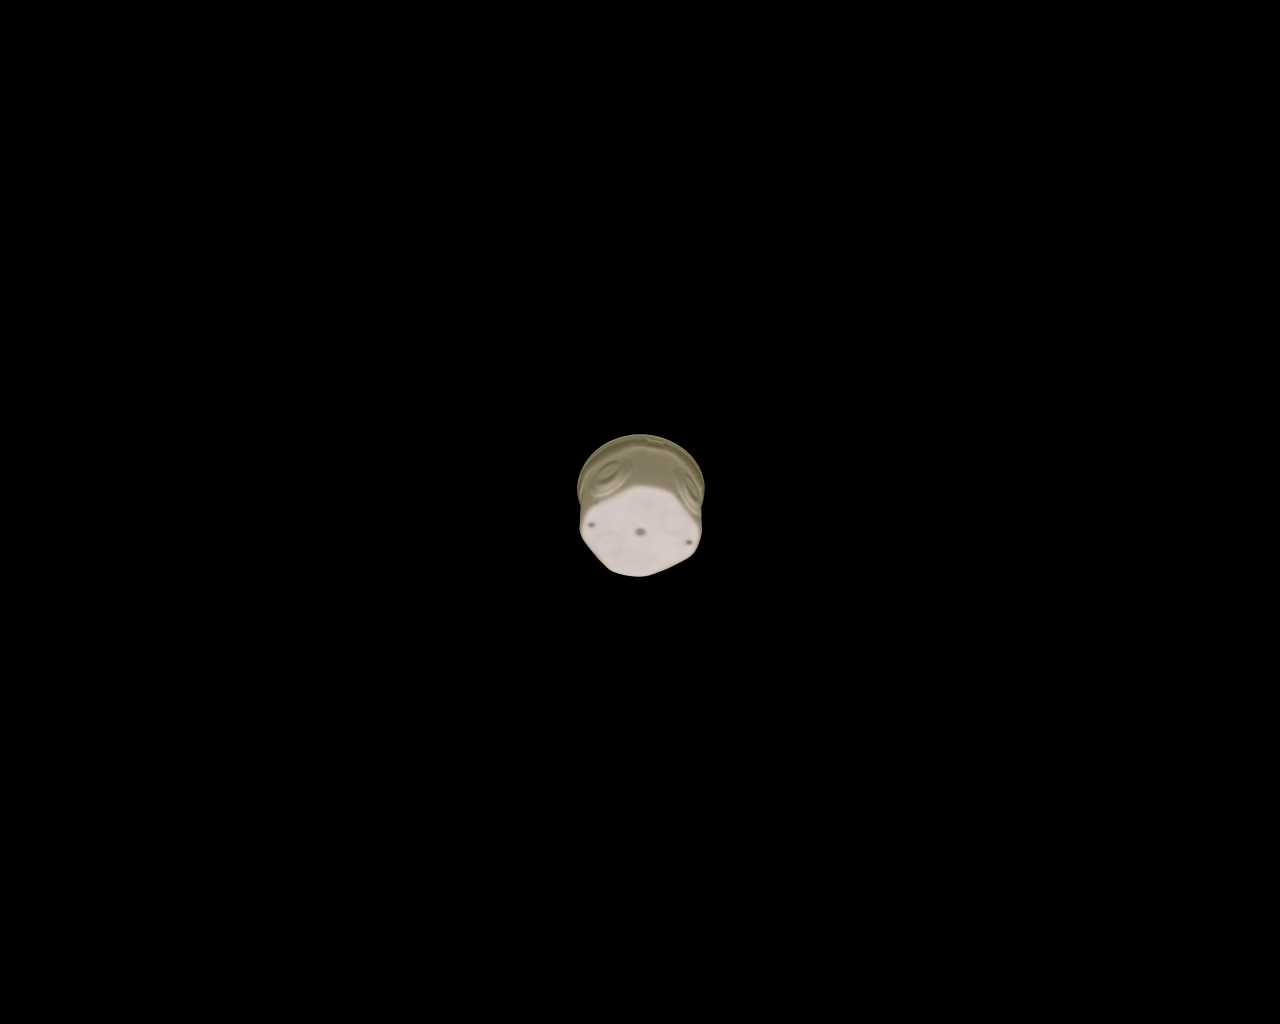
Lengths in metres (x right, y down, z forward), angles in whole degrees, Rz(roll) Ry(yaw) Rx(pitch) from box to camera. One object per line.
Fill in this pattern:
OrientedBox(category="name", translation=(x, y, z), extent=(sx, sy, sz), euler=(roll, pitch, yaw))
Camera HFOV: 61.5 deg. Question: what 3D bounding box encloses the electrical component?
OrientedBox(category="electrical component", translation=(0.001, -0.003, 0.650), extent=(0.080, 0.080, 0.051), euler=(0, 38, 0))
